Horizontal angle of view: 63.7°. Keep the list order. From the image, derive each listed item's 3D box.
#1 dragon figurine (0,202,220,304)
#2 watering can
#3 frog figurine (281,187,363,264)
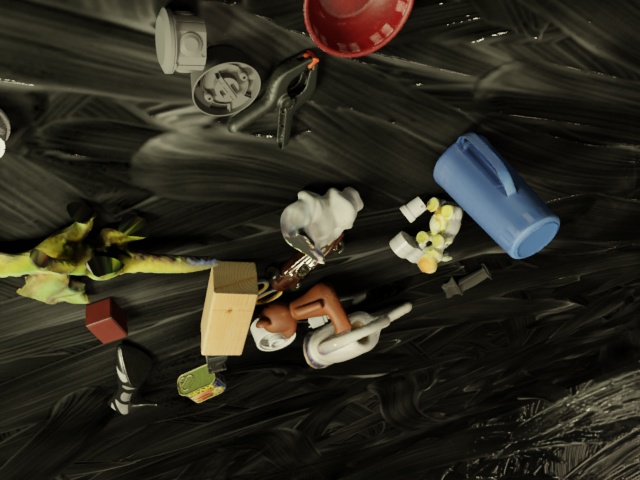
[{"bbox_3d":[-0.410,0.052,0.909,0.408,0.125,0.239,18,143,-38],"label":"dragon figurine"},{"bbox_3d":[0.096,0.239,1.336,0.221,0.105,0.349,-29,169,33],"label":"watering can"},{"bbox_3d":[0.003,-0.050,1.000,0.135,0.123,0.162,49,66,-37],"label":"frog figurine"}]
